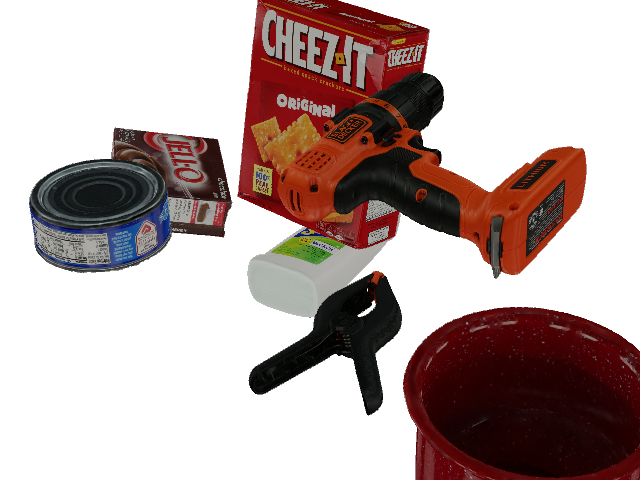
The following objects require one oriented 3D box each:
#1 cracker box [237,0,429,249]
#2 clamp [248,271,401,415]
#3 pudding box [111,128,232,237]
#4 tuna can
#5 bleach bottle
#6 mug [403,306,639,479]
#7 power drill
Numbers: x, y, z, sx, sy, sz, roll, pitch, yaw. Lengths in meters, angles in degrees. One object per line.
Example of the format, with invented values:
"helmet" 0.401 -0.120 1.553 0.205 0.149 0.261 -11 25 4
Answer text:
"cracker box" 0.006 -0.118 1.036 0.164 0.214 0.071 25 31 33
"clamp" 0.030 0.089 0.930 0.120 0.039 0.171 18 45 29
"pudding box" -0.124 -0.049 0.873 0.090 0.039 0.113 4 33 -15
"tuna can" -0.136 -0.017 0.663 0.086 0.034 0.086 0 32 0
"bleach bottle" 0.020 0.001 1.329 0.103 0.068 0.250 16 36 27
"mug" 0.089 0.086 0.398 0.117 0.081 0.093 4 36 9
"power drill" 0.090 -0.054 0.767 0.188 0.057 0.184 20 46 33
